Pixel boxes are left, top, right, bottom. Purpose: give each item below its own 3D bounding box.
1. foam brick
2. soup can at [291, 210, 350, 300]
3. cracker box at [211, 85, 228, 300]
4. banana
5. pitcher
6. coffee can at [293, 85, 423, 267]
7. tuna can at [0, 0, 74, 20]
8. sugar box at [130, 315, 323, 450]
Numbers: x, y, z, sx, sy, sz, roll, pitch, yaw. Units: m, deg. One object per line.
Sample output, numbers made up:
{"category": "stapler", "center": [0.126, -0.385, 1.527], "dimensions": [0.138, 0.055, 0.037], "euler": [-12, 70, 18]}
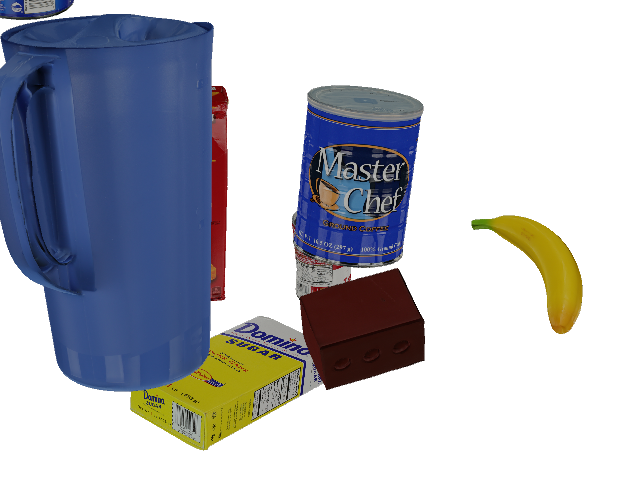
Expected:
{"category": "foam brick", "center": [0.030, 0.063, 0.765], "dimensions": [0.078, 0.051, 0.053], "euler": [-16, -39, -7]}
{"category": "soup can", "center": [0.002, 0.018, 1.247], "dimensions": [0.068, 0.102, 0.068], "euler": [-1, 30, 0]}
{"category": "cracker box", "center": [-0.175, -0.043, 1.060], "dimensions": [0.164, 0.214, 0.072], "euler": [-1, 21, -10]}
{"category": "banana", "center": [0.231, 0.026, 1.116], "dimensions": [0.069, 0.037, 0.198], "euler": [-30, 38, -1]}
{"category": "pitcher", "center": [-0.138, -0.024, 0.707], "dimensions": [0.149, 0.243, 0.145], "euler": [-7, 21, -17]}
{"category": "coffee can", "center": [0.032, -0.059, 0.958], "dimensions": [0.103, 0.140, 0.103], "euler": [5, 20, -2]}
{"category": "tuna can", "center": [-0.239, -0.208, 0.852], "dimensions": [0.086, 0.034, 0.086], "euler": [5, 35, -4]}
{"category": "sugar box", "center": [-0.079, 0.126, 0.983], "dimensions": [0.093, 0.048, 0.175], "euler": [22, 30, 32]}
